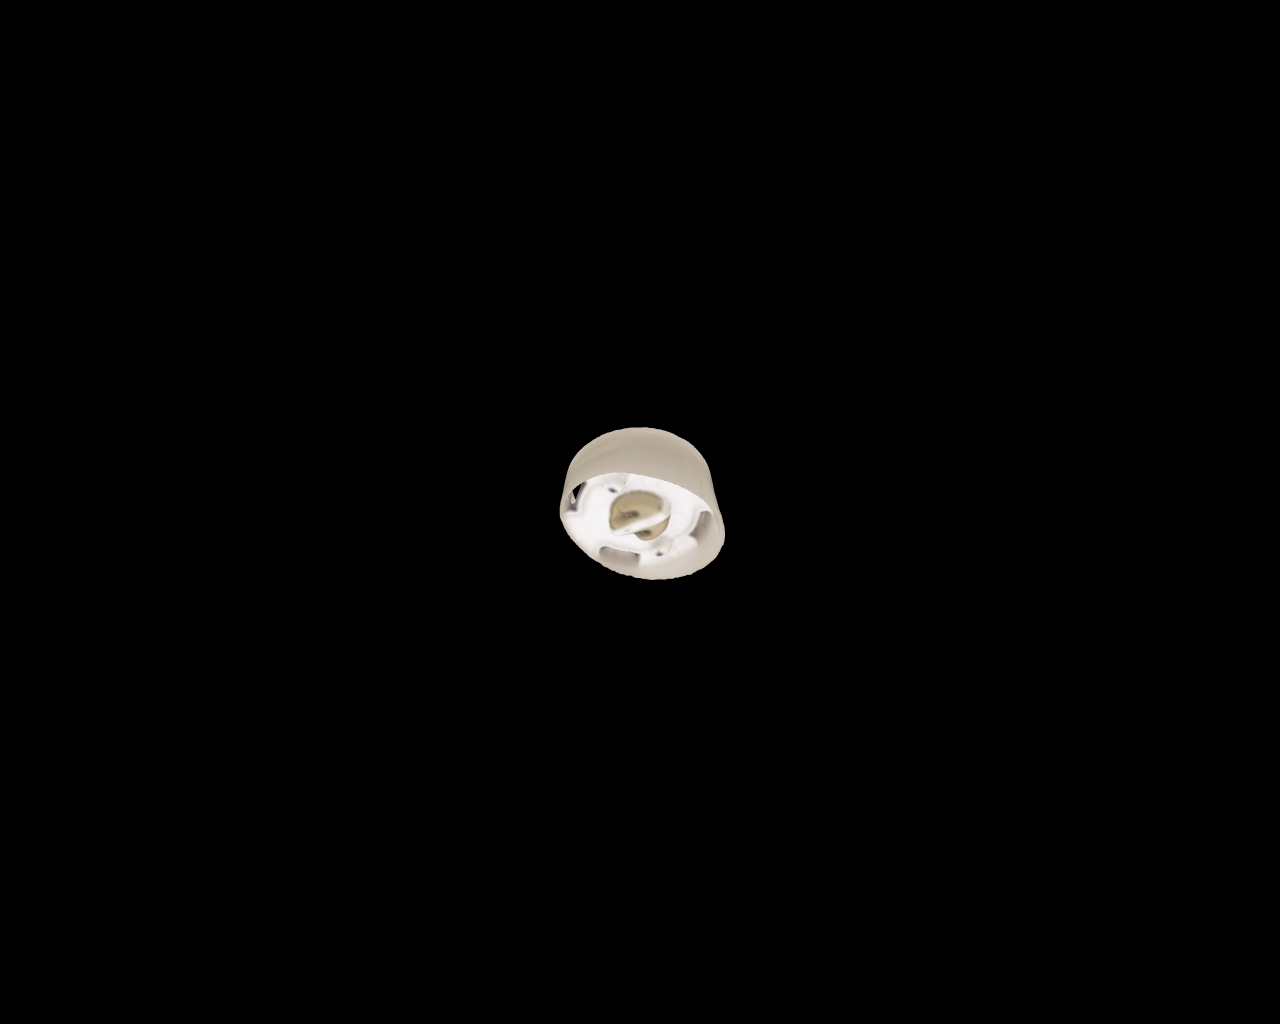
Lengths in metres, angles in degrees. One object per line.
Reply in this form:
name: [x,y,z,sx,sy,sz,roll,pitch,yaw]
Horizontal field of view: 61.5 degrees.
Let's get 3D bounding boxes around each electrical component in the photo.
electrical component: [0.001,-0.003,0.650,0.099,0.099,0.064,0,43,0]
